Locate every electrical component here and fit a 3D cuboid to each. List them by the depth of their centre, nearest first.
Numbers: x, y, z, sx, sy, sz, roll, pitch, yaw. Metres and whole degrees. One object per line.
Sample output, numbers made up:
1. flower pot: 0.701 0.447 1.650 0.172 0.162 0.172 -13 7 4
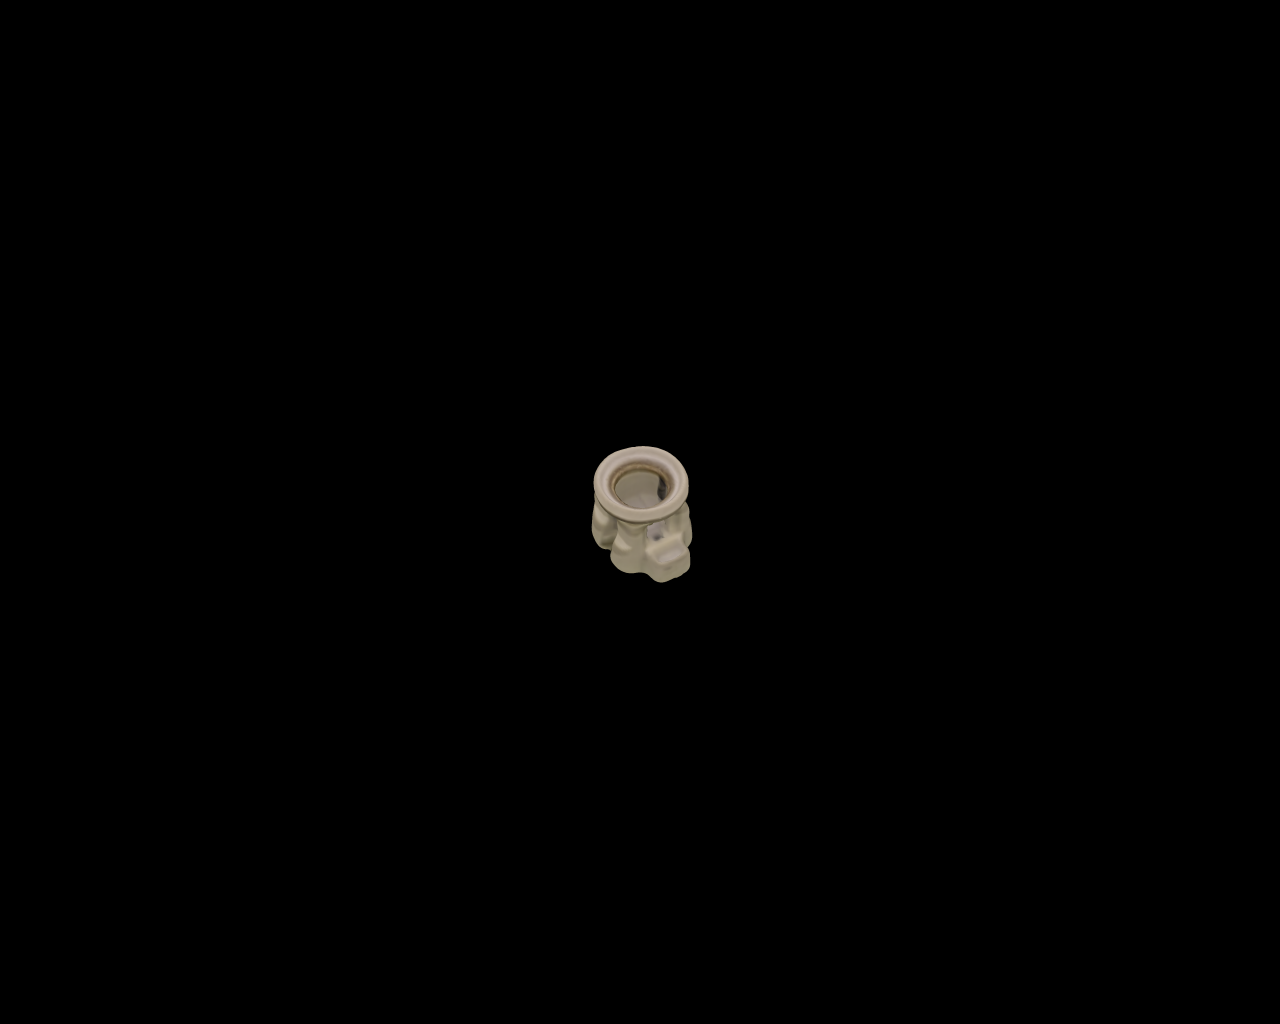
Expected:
1. electrical component: 0.001 -0.003 0.650 0.058 0.078 0.056 -25 -36 -20
